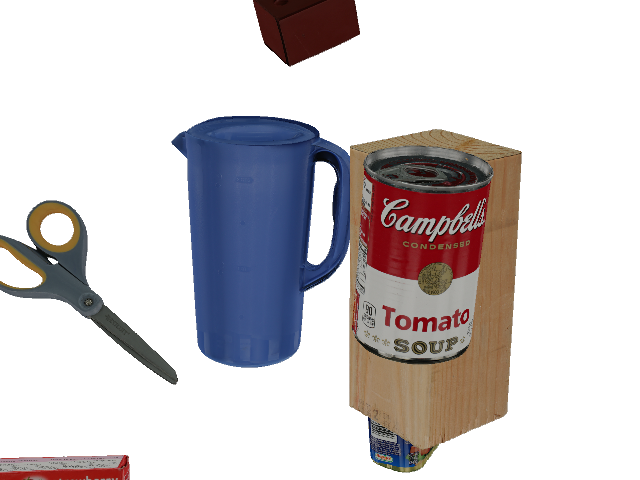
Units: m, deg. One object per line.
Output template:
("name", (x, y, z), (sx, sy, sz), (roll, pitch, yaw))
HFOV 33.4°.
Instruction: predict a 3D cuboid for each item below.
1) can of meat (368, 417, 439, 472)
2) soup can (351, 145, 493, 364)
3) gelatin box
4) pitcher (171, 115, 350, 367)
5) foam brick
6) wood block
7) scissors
("can of meat", (0.082, 0.149, 0.973), (0.058, 0.084, 0.101), (8, 25, 28))
("soup can", (0.053, 0.007, 0.577), (0.068, 0.102, 0.068), (3, 22, -1))
("gelatin box", (-0.143, 0.151, 0.553), (0.089, 0.073, 0.030), (-1, 4, -3))
("pitcher", (-0.060, 0.001, 1.077), (0.144, 0.243, 0.149), (-9, 21, -30))
("foam brick", (-0.012, -0.202, 0.960), (0.078, 0.051, 0.053), (-27, 43, -14))
("wood block", (0.082, 0.033, 0.782), (0.090, 0.206, 0.090), (-14, 24, -35))
("scissors", (-0.175, 0.032, 0.832), (0.202, 0.096, 0.016), (23, -25, 15))
